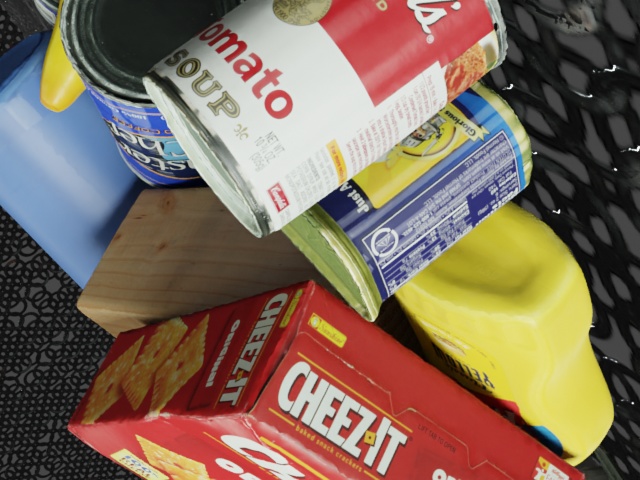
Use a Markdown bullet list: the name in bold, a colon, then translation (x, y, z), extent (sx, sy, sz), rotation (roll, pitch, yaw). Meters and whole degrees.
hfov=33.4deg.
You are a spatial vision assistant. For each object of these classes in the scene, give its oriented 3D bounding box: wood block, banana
- **wood block**: translation (-0.031, 0.030, 0.600), extent (0.207, 0.090, 0.090), rotation (1, 146, 45)
- **banana**: translation (-0.150, -0.179, 0.644), extent (0.037, 0.069, 0.198), rotation (-177, 76, -78)

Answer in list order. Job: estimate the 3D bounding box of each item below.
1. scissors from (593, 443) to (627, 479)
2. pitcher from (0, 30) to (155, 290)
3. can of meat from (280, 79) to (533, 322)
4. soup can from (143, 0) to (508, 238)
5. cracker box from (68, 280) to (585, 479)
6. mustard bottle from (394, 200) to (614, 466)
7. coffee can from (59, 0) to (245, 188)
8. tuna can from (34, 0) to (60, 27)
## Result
- **scissors**: translation (0.205, 0.191, 0.569), extent (0.096, 0.016, 0.201), rotation (38, 163, 53)
- **pitcher**: translation (-0.142, -0.032, 0.760), extent (0.242, 0.145, 0.149), rotation (48, 160, -26)
- **can of meat**: translation (0.019, -0.034, 0.413), extent (0.102, 0.084, 0.057), rotation (46, 170, 33)
- **soup can**: translation (0.001, -0.057, 0.354), extent (0.068, 0.102, 0.068), rotation (51, 171, 11)
- **cracker box**: translation (-0.010, 0.103, 0.520), extent (0.164, 0.072, 0.214), rotation (36, 155, -21)
- **mustard bottle**: translation (0.088, 0.058, 0.497), extent (0.096, 0.058, 0.191), rotation (28, 158, 37)
- **coffee can**: translation (-0.082, -0.096, 0.615), extent (0.103, 0.102, 0.140), rotation (50, 171, 13)
- **tuna can**: translation (-0.147, -0.175, 0.689), extent (0.086, 0.086, 0.034), rotation (51, 170, 8)
